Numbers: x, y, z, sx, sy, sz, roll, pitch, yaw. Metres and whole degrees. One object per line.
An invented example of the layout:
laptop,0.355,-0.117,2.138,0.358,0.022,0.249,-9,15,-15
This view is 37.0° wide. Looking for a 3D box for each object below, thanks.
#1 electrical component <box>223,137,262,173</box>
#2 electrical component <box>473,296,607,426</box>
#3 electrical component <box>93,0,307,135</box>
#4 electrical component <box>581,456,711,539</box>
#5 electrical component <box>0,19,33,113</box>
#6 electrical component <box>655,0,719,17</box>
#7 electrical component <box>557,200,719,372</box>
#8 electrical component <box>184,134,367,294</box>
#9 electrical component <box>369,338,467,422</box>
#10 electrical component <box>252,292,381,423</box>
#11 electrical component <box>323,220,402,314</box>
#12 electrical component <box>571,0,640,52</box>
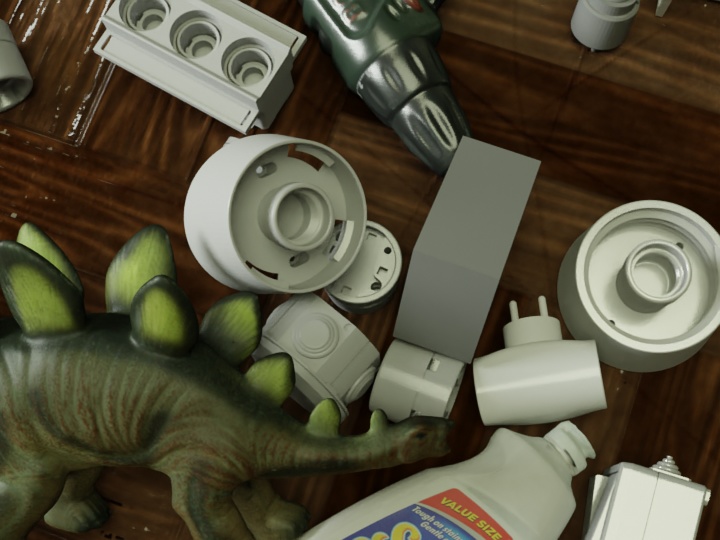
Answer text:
electrical component,-0.064,-0.047,0.703,0.080,0.080,0.051,33,84,10
electrical component,0.112,0.055,0.683,0.077,0.043,0.079,-10,66,12
electrical component,-0.107,-0.149,0.739,0.121,0.063,0.078,29,79,9
electrical component,0.167,0.156,0.649,0.061,0.061,0.096,17,77,7
electrical component,-0.261,-0.140,0.748,0.055,0.055,0.047,-29,80,-5
electrical component,0.235,-0.220,0.754,0.064,0.042,0.081,14,77,4
electrical component,0.184,0.007,0.687,0.108,0.060,0.108,-1,76,2
electrical component,-0.048,-0.032,0.646,0.099,0.064,0.099,-3,96,-28
electrical component,0.036,0.074,0.680,0.047,0.055,0.055,20,77,11
electrical component,-0.029,0.054,0.675,0.080,0.080,0.051,39,76,11
electrical component,0.000,0.000,0.704,0.055,0.047,0.055,-1,76,2
electrical component,0.171,-0.185,0.732,0.040,0.078,0.040,2,63,-4
